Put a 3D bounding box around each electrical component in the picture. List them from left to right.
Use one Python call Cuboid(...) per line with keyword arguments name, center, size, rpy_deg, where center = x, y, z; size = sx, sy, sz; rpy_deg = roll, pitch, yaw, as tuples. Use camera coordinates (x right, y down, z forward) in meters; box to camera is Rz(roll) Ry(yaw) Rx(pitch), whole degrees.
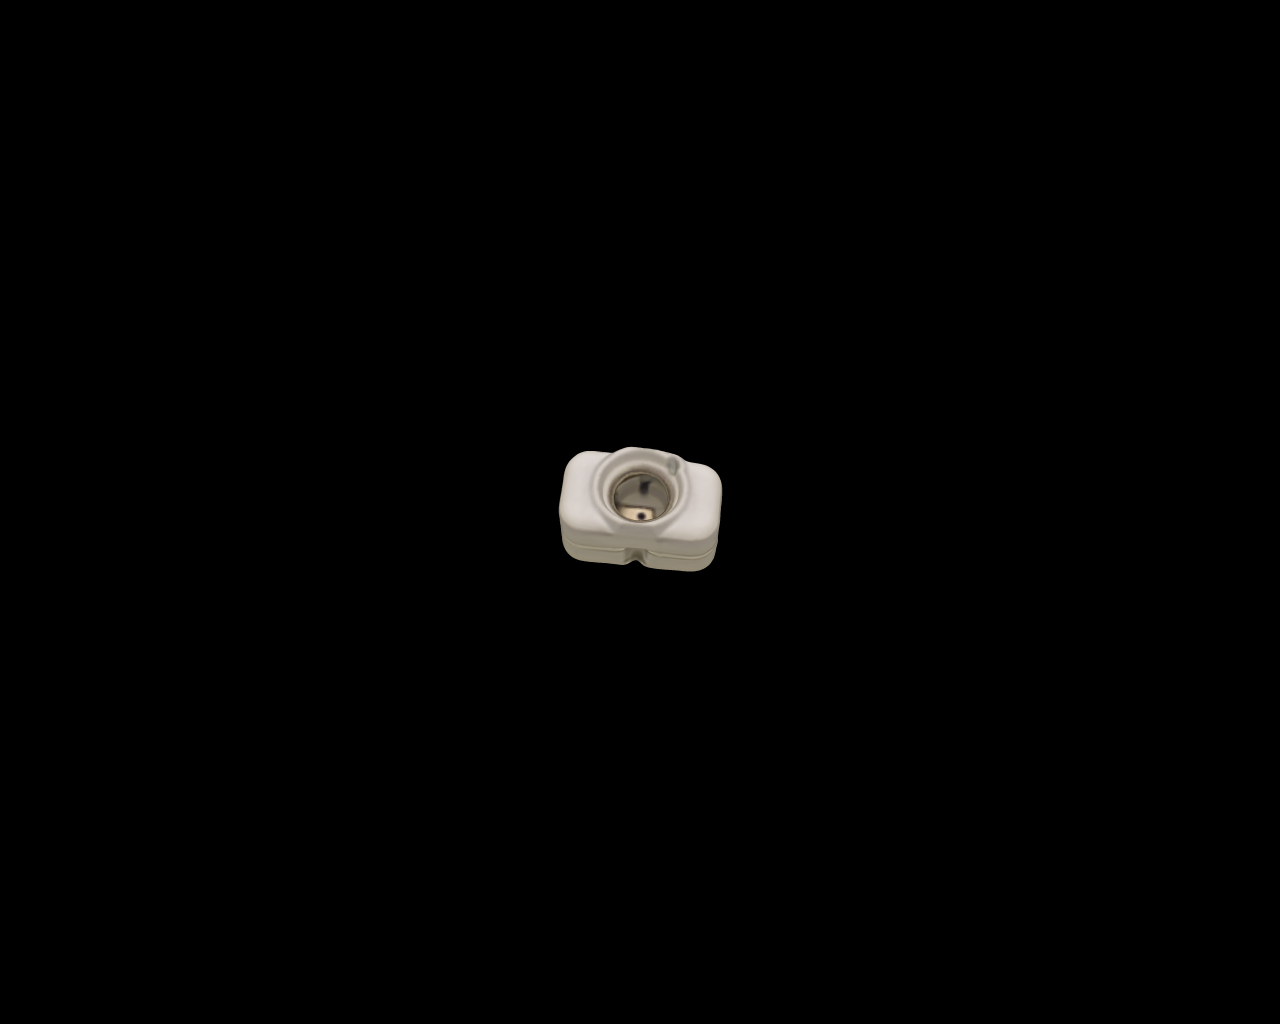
Cuboid(name="electrical component", center=(0.001, -0.003, 0.650), size=(0.095, 0.054, 0.059), rpy_deg=(6, -27, 3))
